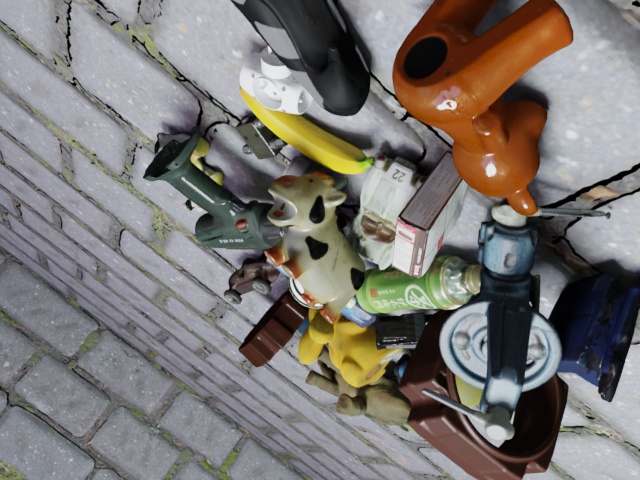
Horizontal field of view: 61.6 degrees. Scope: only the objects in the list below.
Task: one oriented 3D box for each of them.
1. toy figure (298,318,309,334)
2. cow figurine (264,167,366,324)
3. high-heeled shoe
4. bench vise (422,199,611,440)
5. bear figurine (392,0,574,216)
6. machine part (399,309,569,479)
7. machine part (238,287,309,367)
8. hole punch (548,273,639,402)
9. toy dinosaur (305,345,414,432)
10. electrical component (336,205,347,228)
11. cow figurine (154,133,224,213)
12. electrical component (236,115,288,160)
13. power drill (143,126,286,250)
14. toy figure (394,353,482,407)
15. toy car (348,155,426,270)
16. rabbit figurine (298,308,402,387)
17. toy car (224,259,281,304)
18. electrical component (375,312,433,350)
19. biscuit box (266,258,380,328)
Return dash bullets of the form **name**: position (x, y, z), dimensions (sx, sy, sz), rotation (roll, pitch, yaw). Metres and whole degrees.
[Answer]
- **toy figure**: position (0.026, 0.182, 1.041), dimensions (0.155, 0.064, 0.057), rotation (14, 143, 32)
- **cow figurine**: position (-0.001, -0.002, 0.673), dimensions (0.086, 0.127, 0.194), rotation (26, 156, 50)
- **high-heeled shoe**: position (-0.038, -0.230, 0.532), dimensions (0.249, 0.086, 0.145), rotation (52, -177, 5)
- **bench vise**: position (0.184, 0.083, 0.531), dimensions (0.129, 0.241, 0.223), rotation (17, 123, 11)
- **bear figurine**: position (0.152, -0.112, 0.453), dimensions (0.132, 0.120, 0.195), rotation (-43, 135, 20)
- **machine part**: position (0.222, 0.194, 0.712), dimensions (0.201, 0.201, 0.087), rotation (40, 148, -7)
- **machine part**: position (-0.084, 0.161, 1.024), dimensions (0.056, 0.179, 0.179), rotation (41, 151, -4)
- **hole punch**: position (0.291, 0.100, 0.585), dimensions (0.092, 0.142, 0.115), rotation (22, 160, 31)
- **toy dinosaur**: position (0.119, 0.307, 1.046), dimensions (0.198, 0.105, 0.472), rotation (29, 174, -27)
- **electrical component**: position (-0.007, -0.026, 0.791), dimensions (0.102, 0.045, 0.078), rotation (8, 142, 40)
- **cow figurine**: position (-0.210, -0.097, 0.876), dimensions (0.098, 0.068, 0.167), rotation (21, 145, 34)
- **electrical component**: position (-0.084, -0.140, 0.727), dimensions (0.094, 0.021, 0.063), rotation (-2, 134, 49)
- **power drill**: position (-0.128, -0.063, 0.758), dimensions (0.232, 0.086, 0.207), rotation (-11, 141, 43)
- **toy figure**: position (0.203, 0.236, 0.909), dimensions (0.082, 0.089, 0.180), rotation (42, 149, -27)
- **toy car**: position (0.082, -0.031, 0.679), dimensions (0.074, 0.056, 0.201), rotation (30, 151, 11)
- **rabbit figurine**: position (0.035, 0.168, 0.933), dimensions (0.173, 0.162, 0.121), rotation (52, 133, 27)
- **toy car**: position (-0.122, 0.064, 0.996), dimensions (0.053, 0.089, 0.202), rotation (40, 152, -15)
- **electrical component**: position (0.143, 0.138, 0.816), dimensions (0.119, 0.048, 0.074), rotation (-2, 162, 3)
- **biscuit box**: position (0.014, 0.059, 0.875), dimensions (0.203, 0.063, 0.059), rotation (34, 151, 1)
